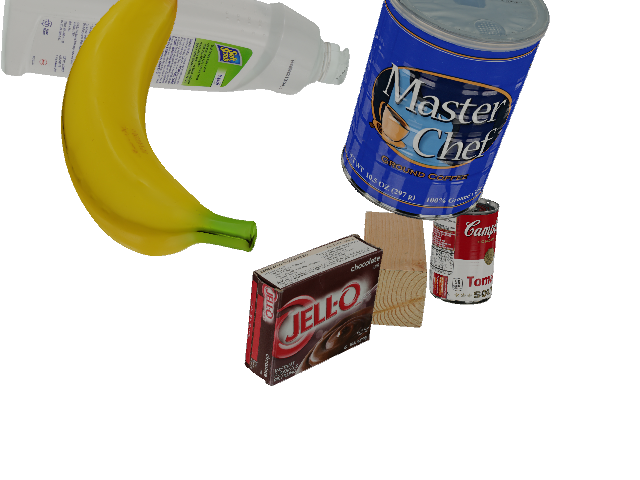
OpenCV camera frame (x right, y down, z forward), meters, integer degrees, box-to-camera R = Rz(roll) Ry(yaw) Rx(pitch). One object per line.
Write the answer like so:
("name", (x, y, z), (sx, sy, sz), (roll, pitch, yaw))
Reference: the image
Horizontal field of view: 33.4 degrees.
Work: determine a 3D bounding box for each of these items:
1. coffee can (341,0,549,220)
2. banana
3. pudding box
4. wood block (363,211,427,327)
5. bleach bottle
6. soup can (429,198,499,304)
("coffee can", (0.078, -0.099, 0.698), (0.102, 0.140, 0.103), (8, 41, -8))
("banana", (-0.084, -0.056, 0.486), (0.069, 0.037, 0.198), (-5, 46, -17))
("pudding box", (-0.005, 0.053, 0.845), (0.113, 0.090, 0.039), (-23, 42, -40))
("wood block", (0.107, 0.039, 1.580), (0.091, 0.090, 0.206), (4, 25, 1))
("bleach bottle", (-0.104, -0.148, 0.795), (0.250, 0.068, 0.103), (9, -27, -14))
("soup can", (0.152, 0.010, 1.136), (0.068, 0.102, 0.068), (2, 16, -1))
